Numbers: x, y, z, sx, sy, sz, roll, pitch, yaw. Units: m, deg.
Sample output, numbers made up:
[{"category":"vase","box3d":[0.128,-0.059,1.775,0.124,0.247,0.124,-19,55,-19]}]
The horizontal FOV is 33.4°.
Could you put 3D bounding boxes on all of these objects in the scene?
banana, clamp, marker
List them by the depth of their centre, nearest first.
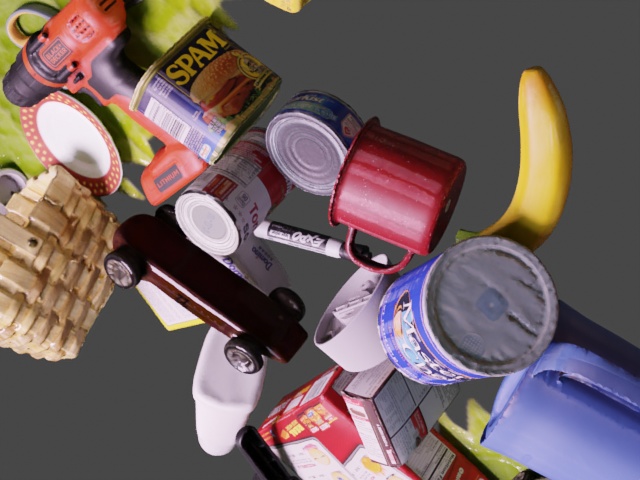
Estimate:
[{"category":"banana","box3d":[0.152,-0.040,0.797,0.070,0.037,0.198,30,141,12]},{"category":"marker","box3d":[-0.006,0.001,0.981,0.121,0.020,0.020,15,135,28]},{"category":"clamp","box3d":[-0.021,0.280,1.142,0.165,0.036,0.210,34,156,14]}]

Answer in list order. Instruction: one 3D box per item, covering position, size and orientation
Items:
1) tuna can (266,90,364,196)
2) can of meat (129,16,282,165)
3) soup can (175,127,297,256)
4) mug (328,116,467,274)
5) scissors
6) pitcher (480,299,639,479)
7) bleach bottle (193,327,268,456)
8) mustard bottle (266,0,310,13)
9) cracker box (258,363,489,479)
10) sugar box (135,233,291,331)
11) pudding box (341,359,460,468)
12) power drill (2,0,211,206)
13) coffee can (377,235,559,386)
[{"category":"tuna can","box3d":[-0.002,-0.080,0.887,0.086,0.033,0.086,22,138,21]},{"category":"can of meat","box3d":[-0.090,-0.120,0.867,0.084,0.102,0.058,37,142,0]},{"category":"soup can","box3d":[-0.070,-0.043,0.924,0.069,0.102,0.068,22,137,21]},{"category":"mug","box3d":[0.059,-0.028,0.834,0.081,0.093,0.117,23,105,13]},{"category":"scissors","box3d":[-0.210,-0.181,0.973,0.202,0.016,0.096,6,132,36]},{"category":"pitcher","box3d":[0.258,0.156,0.826,0.243,0.149,0.145,28,117,9]},{"category":"bleach bottle","box3d":[-0.103,0.180,1.154,0.068,0.102,0.251,13,149,-2]},{"category":"mustard bottle","box3d":[-0.081,-0.246,0.770,0.192,0.058,0.096,29,140,13]},{"category":"cracker box","box3d":[0.058,0.231,1.110,0.213,0.072,0.164,42,144,-5]},{"category":"sugar box","box3d":[-0.117,0.035,1.084,0.177,0.048,0.093,-16,114,43]},{"category":"pudding box","box3d":[0.076,0.137,0.970,0.039,0.113,0.090,5,130,40]},{"category":"power drill","box3d":[-0.187,-0.119,0.963,0.187,0.057,0.185,45,140,-16]},{"category":"coffee can","box3d":[0.111,0.059,0.833,0.103,0.102,0.140,41,165,-1]}]
